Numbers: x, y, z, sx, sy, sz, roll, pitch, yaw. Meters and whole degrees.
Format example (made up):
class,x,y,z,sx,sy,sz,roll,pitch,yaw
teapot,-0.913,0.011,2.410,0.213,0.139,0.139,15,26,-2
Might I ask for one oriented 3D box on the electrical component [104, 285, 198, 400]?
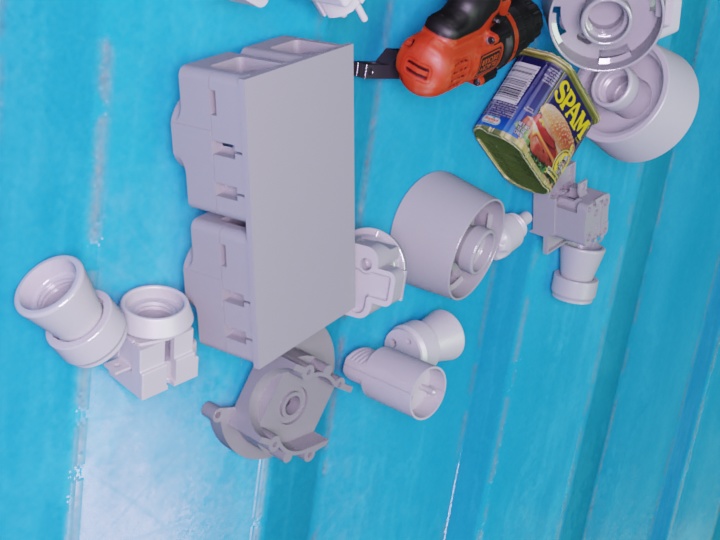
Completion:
class,x,y,z,sx,sy,sz,roll,pitch,yaw
electrical component,-0.130,0.043,0.679,0.066,0.048,0.055,-23,131,-41

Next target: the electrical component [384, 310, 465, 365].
class,x,y,z,sx,sy,sz,roll,pitch,yaw
electrical component,0.054,0.061,0.899,0.055,0.045,0.045,-19,121,-43

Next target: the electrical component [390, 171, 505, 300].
class,x,y,z,sx,sy,sz,roll,pitch,yaw
electrical component,0.074,-0.026,0.885,0.099,0.064,0.099,-44,148,-37

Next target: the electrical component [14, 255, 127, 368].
class,x,y,z,sx,sy,sz,roll,pitch,yaw
electrical component,-0.167,0.025,0.627,0.045,0.045,0.055,-50,139,-20

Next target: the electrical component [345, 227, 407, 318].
class,x,y,z,sx,sy,sz,roll,pitch,yaw
electrical component,0.000,0.000,0.790,0.057,0.078,0.058,-25,127,-64

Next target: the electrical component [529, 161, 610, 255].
class,x,y,z,sx,sy,sz,roll,pitch,yaw
electrical component,0.194,-0.054,0.992,0.042,0.064,0.081,-29,129,-36

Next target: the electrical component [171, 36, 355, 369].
class,x,y,z,sx,sy,sz,roll,pitch,yaw
electrical component,-0.058,-0.047,0.692,0.105,0.060,0.186,-31,129,-48

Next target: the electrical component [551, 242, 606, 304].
class,x,y,z,sx,sy,sz,roll,pitch,yaw
electrical component,0.213,0.001,1.054,0.045,0.045,0.055,-11,116,-46

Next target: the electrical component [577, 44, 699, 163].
class,x,y,z,sx,sy,sz,roll,pitch,yaw
electrical component,0.240,-0.156,0.964,0.060,0.108,0.108,17,94,-45

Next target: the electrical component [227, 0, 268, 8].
class,x,y,z,sx,sy,sz,roll,pitch,yaw
electrical component,-0.072,-0.235,0.599,0.089,0.062,0.150,17,95,-51

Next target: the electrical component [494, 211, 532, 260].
class,x,y,z,sx,sy,sz,roll,pitch,yaw
electrical component,0.131,-0.035,0.950,0.061,0.035,0.035,-34,130,-38

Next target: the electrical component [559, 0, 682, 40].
class,x,y,z,sx,sy,sz,roll,pitch,yaw
electrical component,0.226,-0.230,0.922,0.056,0.089,0.050,-27,126,-39

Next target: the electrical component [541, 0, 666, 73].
class,x,y,z,sx,sy,sz,roll,pitch,yaw
electrical component,0.196,-0.212,0.866,0.064,0.099,0.099,-76,161,-55

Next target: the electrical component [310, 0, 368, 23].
class,x,y,z,sx,sy,sz,roll,pitch,yaw
electrical component,-0.018,-0.186,0.681,0.047,0.066,0.076,-54,140,-16

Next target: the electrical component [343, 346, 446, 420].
class,x,y,z,sx,sy,sz,roll,pitch,yaw
electrical component,0.023,0.083,0.845,0.043,0.081,0.043,-21,120,-42
